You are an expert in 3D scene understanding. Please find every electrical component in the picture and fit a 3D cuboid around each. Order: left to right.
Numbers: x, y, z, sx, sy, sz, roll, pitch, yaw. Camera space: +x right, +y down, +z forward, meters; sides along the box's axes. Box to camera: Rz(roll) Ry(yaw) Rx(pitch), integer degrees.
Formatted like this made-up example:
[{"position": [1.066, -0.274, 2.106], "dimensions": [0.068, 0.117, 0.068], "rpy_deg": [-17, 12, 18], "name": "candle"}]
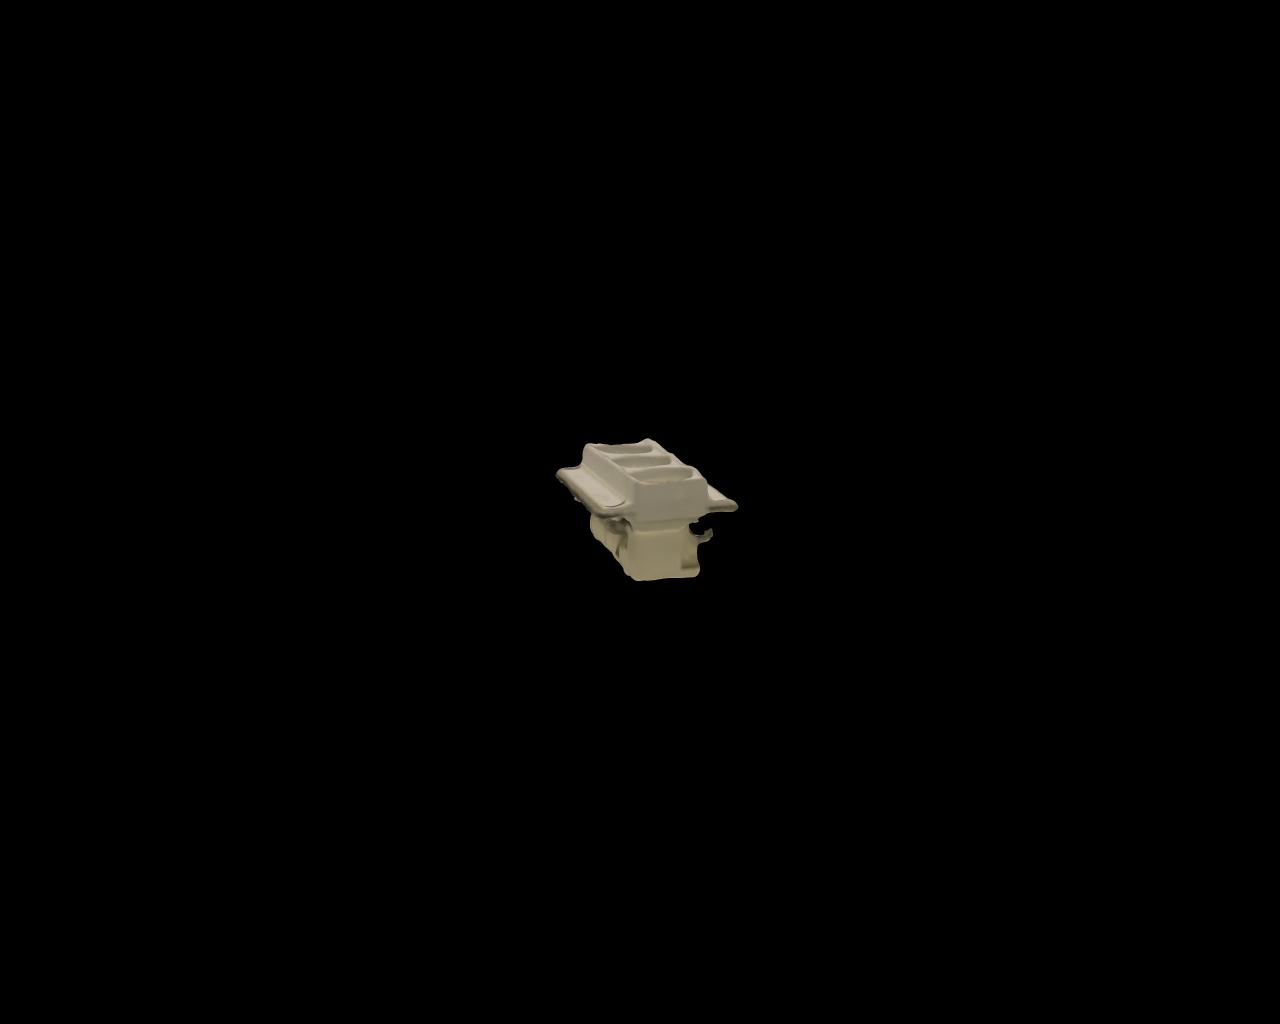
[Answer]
[{"position": [0.001, -0.003, 0.650], "dimensions": [0.079, 0.063, 0.121], "rpy_deg": [-4, 15, -15], "name": "electrical component"}]
